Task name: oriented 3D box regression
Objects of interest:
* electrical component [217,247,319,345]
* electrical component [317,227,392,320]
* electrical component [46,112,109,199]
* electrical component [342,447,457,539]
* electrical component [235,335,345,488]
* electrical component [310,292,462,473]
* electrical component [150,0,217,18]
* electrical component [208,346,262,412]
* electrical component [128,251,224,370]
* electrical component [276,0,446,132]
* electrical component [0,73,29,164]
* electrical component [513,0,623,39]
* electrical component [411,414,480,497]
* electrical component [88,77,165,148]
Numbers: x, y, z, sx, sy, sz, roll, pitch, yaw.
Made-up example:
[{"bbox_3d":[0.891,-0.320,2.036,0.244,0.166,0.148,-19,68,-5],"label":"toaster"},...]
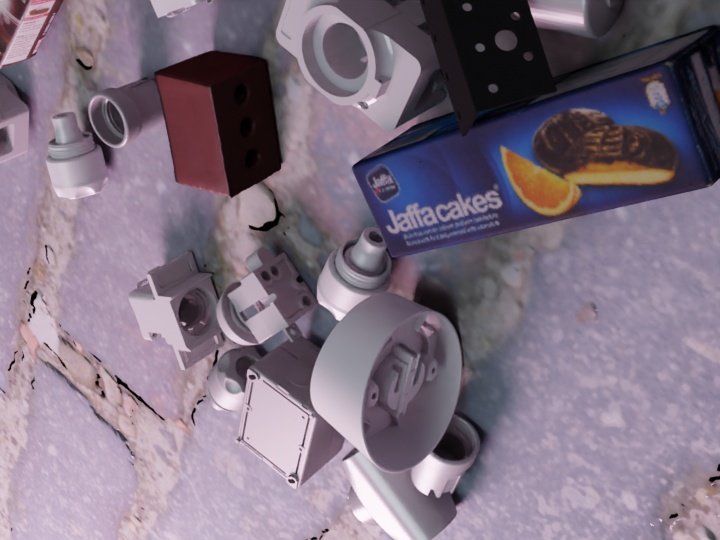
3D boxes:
[{"bbox_3d":[-0.068,0.024,0.753,0.055,0.048,0.066,-32,92,41],"label":"electrical component"},{"bbox_3d":[0.000,0.000,0.677,0.043,0.043,0.062,41,135,15],"label":"electrical component"},{"bbox_3d":[-0.218,-0.088,0.819,0.043,0.043,0.062,11,121,38],"label":"electrical component"},{"bbox_3d":[0.018,0.157,0.759,0.077,0.044,0.079,53,138,2],"label":"electrical component"},{"bbox_3d":[-0.043,0.103,0.768,0.062,0.061,0.096,34,134,22],"label":"electrical component"},{"bbox_3d":[0.019,0.066,0.662,0.064,0.099,0.099,30,133,33],"label":"electrical component"},{"bbox_3d":[-0.111,-0.191,0.657,0.081,0.042,0.063,-3,115,44],"label":"electrical component"},{"bbox_3d":[-0.096,0.088,0.820,0.043,0.043,0.062,50,139,6],"label":"electrical component"},{"bbox_3d":[-0.141,0.030,0.826,0.064,0.042,0.081,4,117,45],"label":"electrical component"},{"bbox_3d":[0.003,-0.124,0.585,0.089,0.056,0.050,41,136,15],"label":"electrical component"},{"bbox_3d":[-0.313,-0.129,0.869,0.089,0.056,0.050,36,135,20],"label":"electrical component"},{"bbox_3d":[0.089,-0.135,0.511,0.078,0.040,0.040,20,128,33],"label":"electrical component"},{"bbox_3d":[0.055,0.123,0.709,0.040,0.040,0.046,36,140,20],"label":"electrical component"},{"bbox_3d":[-0.158,-0.111,0.747,0.040,0.046,0.040,22,129,31],"label":"electrical component"}]
